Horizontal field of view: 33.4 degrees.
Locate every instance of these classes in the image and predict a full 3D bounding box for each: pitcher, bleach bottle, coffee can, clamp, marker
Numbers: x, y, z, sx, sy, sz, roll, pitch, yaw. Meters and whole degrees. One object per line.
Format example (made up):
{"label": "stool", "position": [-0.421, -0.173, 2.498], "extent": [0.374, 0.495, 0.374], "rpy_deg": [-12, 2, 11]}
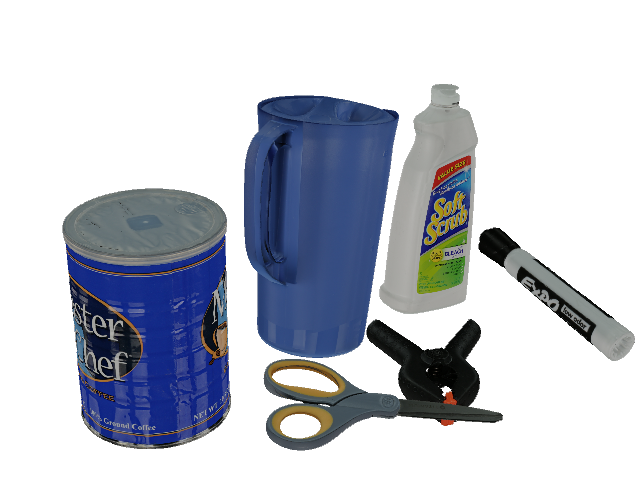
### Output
{"label": "pitcher", "position": [-0.008, -0.013, 1.026], "extent": [0.149, 0.243, 0.145], "rpy_deg": [1, 18, -10]}
{"label": "bleach bottle", "position": [0.124, -0.048, 1.195], "extent": [0.102, 0.251, 0.068], "rpy_deg": [-9, 23, -28]}
{"label": "coffee can", "position": [-0.111, 0.050, 0.701], "extent": [0.103, 0.140, 0.103], "rpy_deg": [1, 26, -1]}
{"label": "clamp", "position": [0.123, 0.124, 1.071], "extent": [0.120, 0.039, 0.171], "rpy_deg": [-9, 29, -9]}
{"label": "marker", "position": [0.132, 0.027, 0.617], "extent": [0.020, 0.020, 0.121], "rpy_deg": [0, 30, -36]}

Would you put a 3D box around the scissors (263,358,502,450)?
{"label": "scissors", "position": [0.043, 0.149, 0.880], "extent": [0.202, 0.016, 0.096], "rpy_deg": [16, 46, 11]}
